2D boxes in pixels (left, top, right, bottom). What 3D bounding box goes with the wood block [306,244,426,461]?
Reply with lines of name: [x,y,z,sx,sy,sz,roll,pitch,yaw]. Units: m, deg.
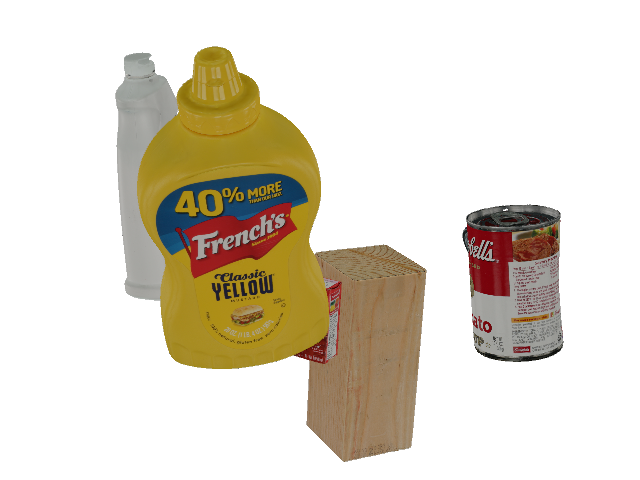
wood block: [0.047,0.119,1.145,0.090,0.206,0.091,-6,21,-26]

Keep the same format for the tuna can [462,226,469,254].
tuna can: [0.209,0.011,1.277,0.033,0.086,0.086,-35,9,-13]

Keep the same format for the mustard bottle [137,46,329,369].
mustard bottle: [-0.047,-0.016,0.570,0.096,0.192,0.058,-7,40,-5]

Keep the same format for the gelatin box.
gelatin box: [-0.027,0.066,0.975,0.089,0.073,0.030,12,20,25]

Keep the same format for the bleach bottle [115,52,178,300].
bleach bottle: [-0.178,-0.070,1.126,0.068,0.251,0.102,4,27,19]

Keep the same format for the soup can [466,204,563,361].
soup can: [0.144,0.030,0.788,0.068,0.102,0.068,-5,15,1]
